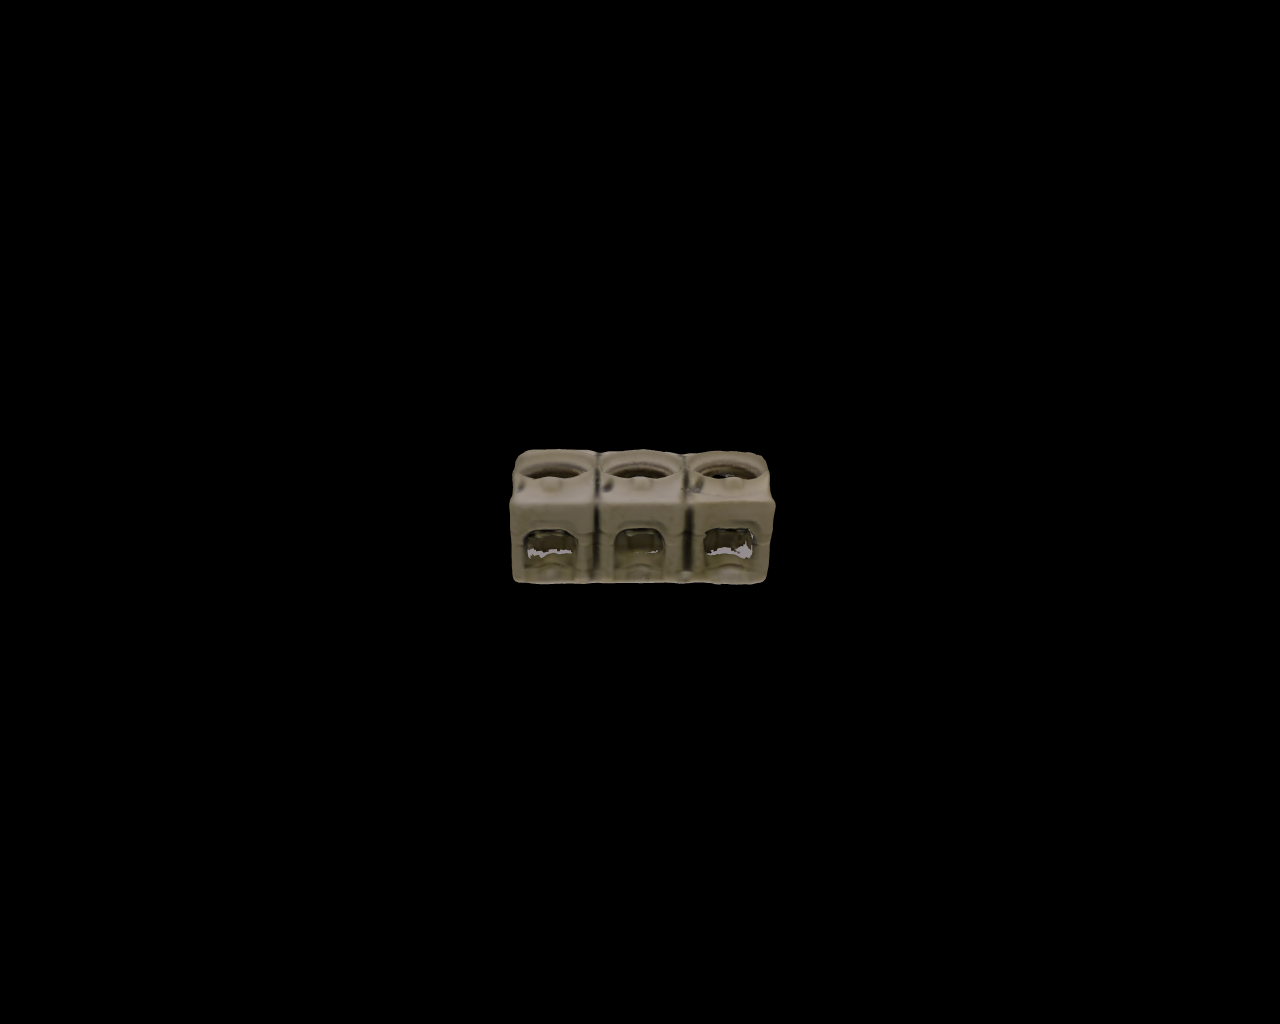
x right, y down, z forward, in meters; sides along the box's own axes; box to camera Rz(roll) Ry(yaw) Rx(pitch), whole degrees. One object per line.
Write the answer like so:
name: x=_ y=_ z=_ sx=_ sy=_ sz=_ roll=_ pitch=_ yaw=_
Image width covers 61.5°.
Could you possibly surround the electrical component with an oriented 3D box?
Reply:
electrical component: x=0.001 y=-0.003 z=0.650 sx=0.150 sy=0.061 sz=0.090 roll=0 pitch=24 yaw=0
